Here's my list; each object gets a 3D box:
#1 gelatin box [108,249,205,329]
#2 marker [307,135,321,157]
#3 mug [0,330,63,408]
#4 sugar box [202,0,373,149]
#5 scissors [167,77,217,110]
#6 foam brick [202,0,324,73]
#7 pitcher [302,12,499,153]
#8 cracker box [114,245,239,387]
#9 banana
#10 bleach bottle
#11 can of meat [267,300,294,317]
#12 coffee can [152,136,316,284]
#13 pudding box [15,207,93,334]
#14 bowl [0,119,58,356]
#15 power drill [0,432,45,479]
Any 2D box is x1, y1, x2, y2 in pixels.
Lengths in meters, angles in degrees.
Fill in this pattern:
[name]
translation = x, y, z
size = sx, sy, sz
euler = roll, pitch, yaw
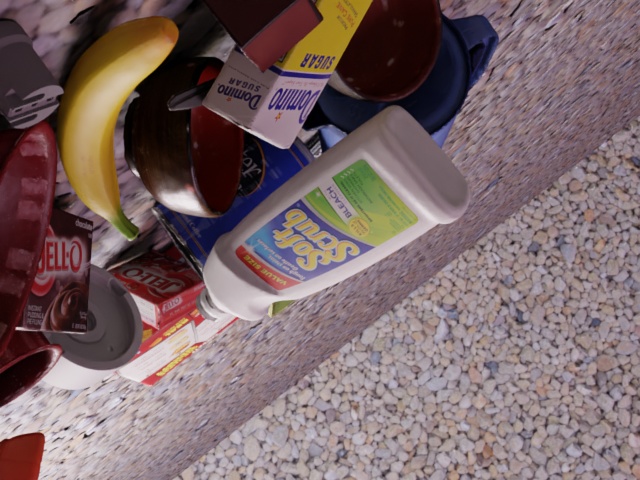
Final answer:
[gelatin box]
translation = -0.157, 0.045, 1.026
size = 0.073, 0.089, 0.030
euler = -28, 128, -42
[marker]
translation = -0.004, -0.096, 1.122
size = 0.121, 0.020, 0.020
euler = -43, 168, 20
[mug]
translation = -0.271, 0.088, 0.849
size = 0.093, 0.081, 0.117
euler = -27, 163, -44
[sugar box]
translation = -0.006, -0.149, 0.711
size = 0.176, 0.048, 0.093
euler = -63, 165, 4
[scissors]
translation = -0.052, -0.128, 0.742
size = 0.201, 0.016, 0.096
euler = -5, 113, -74
[foam brick]
translation = -0.044, -0.151, 0.643
size = 0.051, 0.078, 0.053
euler = -39, 166, 6
[pitcher]
translation = 0.066, -0.114, 0.970
size = 0.243, 0.149, 0.145
euler = 87, 17, -76
[cracker box]
translation = -0.164, 0.081, 1.180
size = 0.164, 0.072, 0.213
euler = -37, 169, -4
[banana]
translation = -0.134, -0.078, 0.683
size = 0.198, 0.069, 0.037
euler = 112, -3, -51
[bleach bottle]
translation = -0.006, 0.001, 0.863
size = 0.251, 0.102, 0.068
euler = -37, -172, 31
[can of meat]
translation = -0.065, 0.040, 1.293
size = 0.057, 0.084, 0.102
euler = -36, 168, -13
[coffee can]
translation = -0.068, -0.029, 0.978
size = 0.140, 0.103, 0.103
euler = -37, 168, -10
[pudding box]
translation = -0.205, 0.022, 0.784
size = 0.039, 0.090, 0.113
euler = 2, 174, 8
[bowl]
translation = -0.211, -0.001, 0.649
size = 0.162, 0.055, 0.162
euler = -168, -88, -88
[power drill]
translation = -0.310, 0.161, 0.816
size = 0.185, 0.187, 0.057
euler = 139, -38, -65
